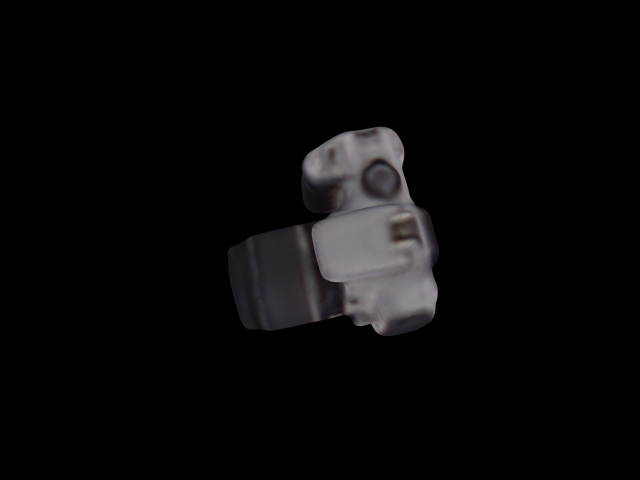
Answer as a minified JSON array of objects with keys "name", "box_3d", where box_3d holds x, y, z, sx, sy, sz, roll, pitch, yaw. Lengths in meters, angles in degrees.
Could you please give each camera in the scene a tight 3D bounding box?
[{"name":"camera","box_3d":[0.004,0.001,0.400,0.137,0.101,0.143,-13,74,-3]}]
